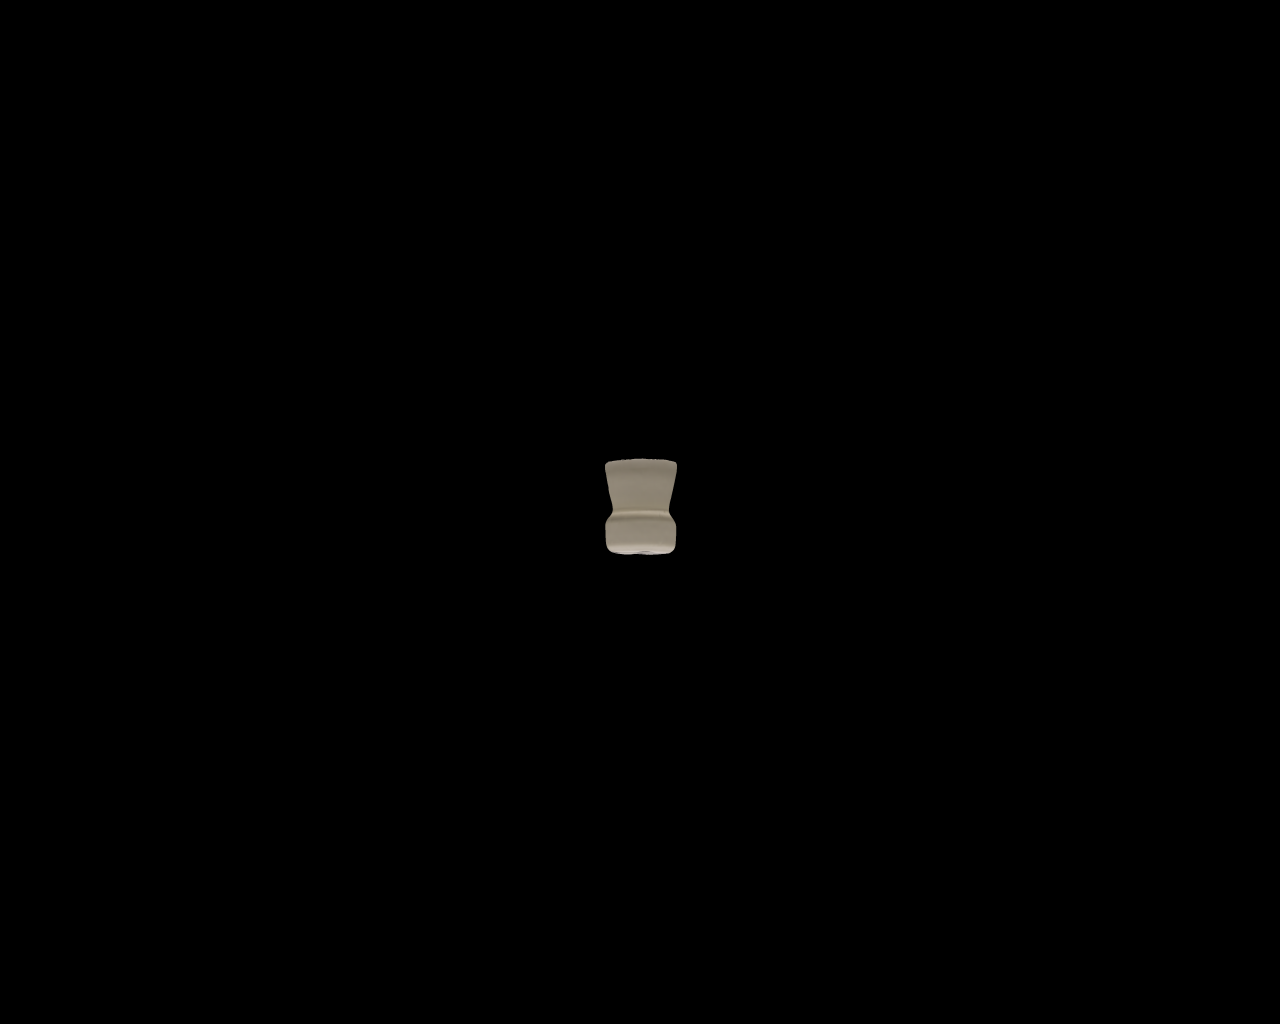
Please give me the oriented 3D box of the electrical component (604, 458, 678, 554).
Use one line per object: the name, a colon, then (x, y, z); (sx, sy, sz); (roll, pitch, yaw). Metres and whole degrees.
electrical component: (0.001, -0.003, 0.650); (0.045, 0.055, 0.045); (0, -5, 0)
